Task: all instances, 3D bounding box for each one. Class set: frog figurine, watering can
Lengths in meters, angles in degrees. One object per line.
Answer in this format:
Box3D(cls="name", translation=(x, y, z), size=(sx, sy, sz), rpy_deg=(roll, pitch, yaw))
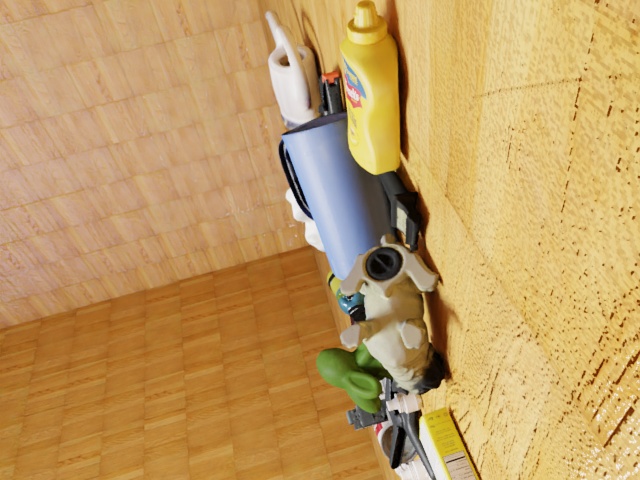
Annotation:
Box3D(cls="frog figurine", translation=(0.003, -0.053, 1.044), size=(0.135, 0.160, 0.125), rpy_deg=(-64, -7, 31))
Box3D(cls="watering can", translation=(-0.064, -0.386, 1.176), size=(0.356, 0.104, 0.219), rpy_deg=(-109, 5, -49))
